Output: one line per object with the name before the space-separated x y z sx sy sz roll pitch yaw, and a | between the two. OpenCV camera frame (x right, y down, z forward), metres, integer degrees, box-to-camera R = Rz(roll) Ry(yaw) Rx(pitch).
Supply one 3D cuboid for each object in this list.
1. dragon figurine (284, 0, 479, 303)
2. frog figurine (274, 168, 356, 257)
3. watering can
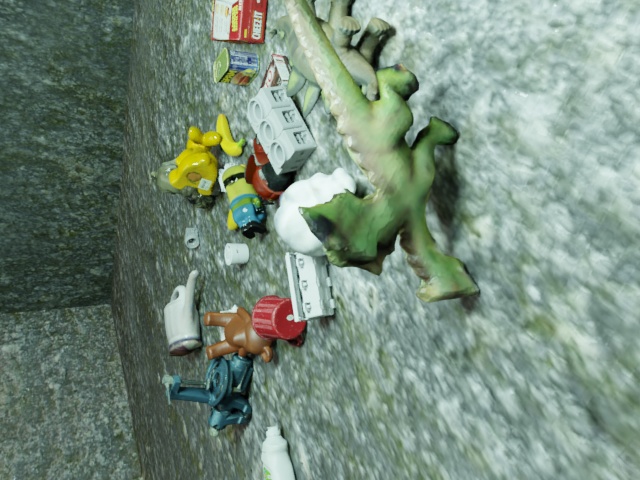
dragon figurine | 0.053 -0.080 0.592 0.120 0.406 0.248 -27 28 43
frog figurine | 0.003 -0.044 0.865 0.157 0.125 0.136 -24 104 50
watering can | -0.434 0.246 1.653 0.341 0.104 0.228 -45 54 52
